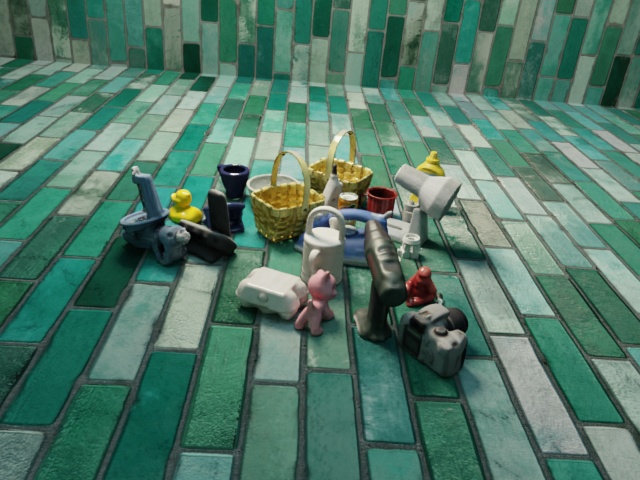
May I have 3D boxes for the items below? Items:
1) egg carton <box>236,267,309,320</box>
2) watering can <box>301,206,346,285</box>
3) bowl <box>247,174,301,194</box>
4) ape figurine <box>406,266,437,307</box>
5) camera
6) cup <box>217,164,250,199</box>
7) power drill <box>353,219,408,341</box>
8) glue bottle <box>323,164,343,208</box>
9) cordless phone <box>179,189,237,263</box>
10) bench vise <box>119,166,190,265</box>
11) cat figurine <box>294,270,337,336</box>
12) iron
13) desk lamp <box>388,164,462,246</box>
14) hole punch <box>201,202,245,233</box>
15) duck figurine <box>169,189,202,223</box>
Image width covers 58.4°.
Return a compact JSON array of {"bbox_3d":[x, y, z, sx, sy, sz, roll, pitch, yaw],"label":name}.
[{"bbox_3d":[-0.105,0.117,1.265,0.150,0.069,0.107,15,29,17],"label":"egg carton"},{"bbox_3d":[0.010,0.004,1.365,0.101,0.194,0.172,3,28,-4],"label":"watering can"},{"bbox_3d":[-0.139,-0.137,1.728,0.167,0.075,0.167,4,28,-2],"label":"bowl"},{"bbox_3d":[0.235,0.104,1.328,0.077,0.092,0.076,15,30,18],"label":"ape figurine"},{"bbox_3d":[0.252,0.185,1.169,0.137,0.101,0.142,-16,35,-34],"label":"camera"},{"bbox_3d":[-0.273,-0.180,1.764,0.117,0.095,0.092,23,33,29],"label":"cup"},{"bbox_3d":[0.121,0.093,1.203,0.076,0.208,0.229,-1,29,-11],"label":"power drill"},{"bbox_3d":[0.037,-0.139,1.660,0.078,0.173,0.037,-20,37,-38],"label":"glue bottle"},{"bbox_3d":[-0.281,-0.051,1.426,0.147,0.185,0.094,18,30,22],"label":"cordless phone"},{"bbox_3d":[-0.393,-0.064,1.392,0.207,0.220,0.121,12,29,12],"label":"bench vise"},{"bbox_3d":[-0.003,0.121,1.225,0.067,0.118,0.128,14,29,16],"label":"cat figurine"},{"bbox_3d":[0.064,-0.022,1.480,0.258,0.141,0.118,6,28,1],"label":"iron"},{"bbox_3d":[0.270,-0.092,1.572,0.202,0.214,0.118,19,31,24],"label":"desk lamp"},{"bbox_3d":[-0.266,-0.076,1.574,0.109,0.091,0.100,-8,31,-23],"label":"hole punch"},{"bbox_3d":[-0.376,-0.097,1.600,0.104,0.086,0.078,20,31,25],"label":"duck figurine"}]
